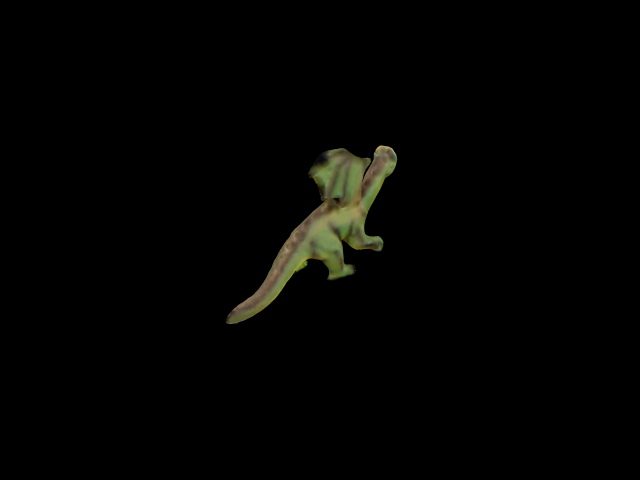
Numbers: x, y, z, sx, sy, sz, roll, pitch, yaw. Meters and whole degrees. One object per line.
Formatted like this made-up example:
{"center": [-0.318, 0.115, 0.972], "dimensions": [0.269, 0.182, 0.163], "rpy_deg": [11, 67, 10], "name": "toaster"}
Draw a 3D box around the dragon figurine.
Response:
{"center": [0.003, -0.043, 0.850], "dimensions": [0.123, 0.237, 0.416], "rpy_deg": [28, 45, 32], "name": "dragon figurine"}
